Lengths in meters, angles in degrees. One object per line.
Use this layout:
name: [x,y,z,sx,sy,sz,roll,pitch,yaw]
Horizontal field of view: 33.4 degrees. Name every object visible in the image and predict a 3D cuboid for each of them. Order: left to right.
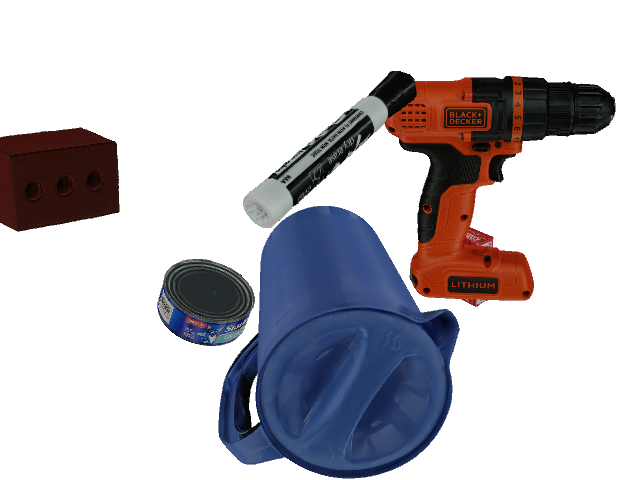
foam brick: [-0.184,-0.043,0.726,0.078,0.053,0.051,-14,25,-36]
tuna can: [-0.106,0.057,0.982,0.086,0.034,0.086,15,34,-11]
pitcher: [0.003,0.067,0.820,0.149,0.145,0.243,7,20,-9]
marker: [0.008,-0.048,0.523,0.020,0.020,0.121,0,36,50]
gelatin box: [0.172,0.026,1.296,0.030,0.089,0.073,-23,34,-34]
power drill: [0.144,-0.044,0.885,0.184,0.188,0.057,2,22,8]
